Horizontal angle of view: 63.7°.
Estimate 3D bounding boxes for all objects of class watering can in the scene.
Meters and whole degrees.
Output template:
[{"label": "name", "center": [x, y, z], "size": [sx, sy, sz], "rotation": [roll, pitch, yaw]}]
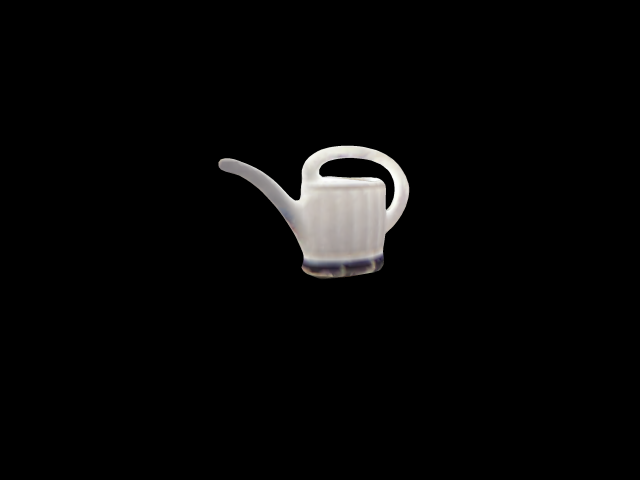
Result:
[{"label": "watering can", "center": [0.003, -0.043, 0.850], "size": [0.349, 0.223, 0.104], "rotation": [-5, 9, -27]}]
